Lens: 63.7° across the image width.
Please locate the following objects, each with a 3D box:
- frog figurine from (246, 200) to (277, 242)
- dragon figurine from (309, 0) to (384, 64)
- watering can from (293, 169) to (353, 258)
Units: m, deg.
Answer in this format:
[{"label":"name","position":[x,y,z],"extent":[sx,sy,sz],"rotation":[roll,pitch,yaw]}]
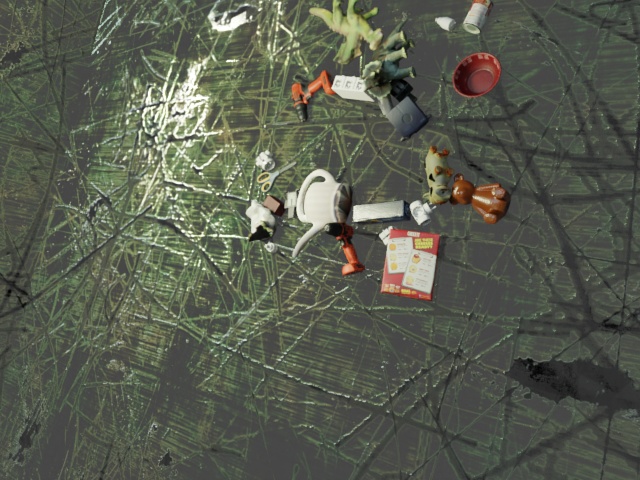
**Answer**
[{"label":"frog figurine","position":[-0.237,-0.079,2.074],"extent":[0.123,0.134,0.163],"rotation":[4,42,-14]},{"label":"dragon figurine","position":[0.097,-0.830,2.067],"extent":[0.412,0.242,0.122],"rotation":[14,4,40]},{"label":"watering can","position":[0.006,-0.096,1.917],"extent":[0.224,0.351,0.103],"rotation":[2,-12,33]}]
